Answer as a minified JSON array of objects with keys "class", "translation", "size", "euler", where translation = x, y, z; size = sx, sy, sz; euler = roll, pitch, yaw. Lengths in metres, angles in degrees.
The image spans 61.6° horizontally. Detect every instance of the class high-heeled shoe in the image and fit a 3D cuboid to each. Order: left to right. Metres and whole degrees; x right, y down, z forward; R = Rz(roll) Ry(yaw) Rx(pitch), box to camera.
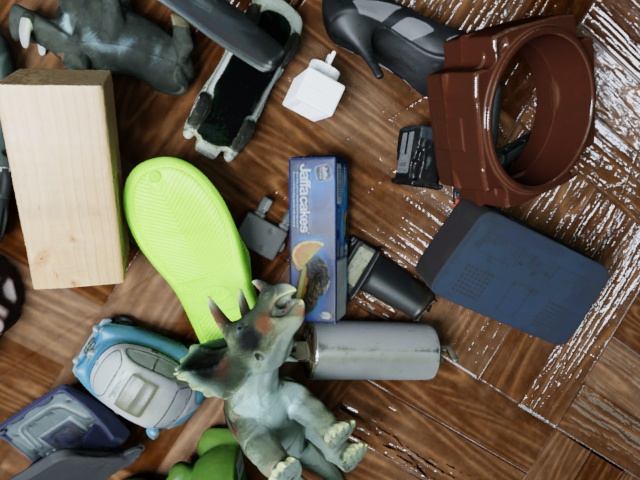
[{"class":"high-heeled shoe","translation":[0.121,-0.261,0.682],"size":[0.249,0.086,0.145],"euler":[-11,68,-30]}]

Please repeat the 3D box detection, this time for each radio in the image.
[{"class":"radio","translation":[0.260,0.042,0.722],"size":[0.229,0.073,0.131],"euler":[22,107,-17]}]

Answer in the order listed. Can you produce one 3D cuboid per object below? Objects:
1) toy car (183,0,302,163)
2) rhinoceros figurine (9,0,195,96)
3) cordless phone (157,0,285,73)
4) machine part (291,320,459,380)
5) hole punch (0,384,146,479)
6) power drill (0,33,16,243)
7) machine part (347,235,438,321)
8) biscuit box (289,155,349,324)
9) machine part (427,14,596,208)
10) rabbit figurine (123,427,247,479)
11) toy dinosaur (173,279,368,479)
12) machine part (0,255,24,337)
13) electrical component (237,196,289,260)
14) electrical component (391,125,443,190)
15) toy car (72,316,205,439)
[{"class":"toy car","translation":[-0.089,-0.188,0.630],"size":[0.073,0.056,0.201],"euler":[28,91,-22]},{"class":"rhinoceros figurine","translation":[-0.230,-0.217,0.585],"size":[0.190,0.073,0.112],"euler":[15,99,-16]},{"class":"cordless phone","translation":[-0.098,-0.258,0.560],"size":[0.184,0.147,0.088],"euler":[37,131,-7]},{"class":"machine part","translation":[0.065,0.142,0.698],"size":[0.243,0.079,0.079],"euler":[3,96,-15]},{"class":"hole punch","translation":[-0.291,0.234,0.611],"size":[0.142,0.092,0.115],"euler":[-34,144,7]},{"class":"power drill","translation":[-0.418,-0.115,0.542],"size":[0.207,0.086,0.232],"euler":[11,93,-12]},{"class":"machine part","translation":[0.086,0.057,0.709],"size":[0.139,0.039,0.084],"euler":[28,81,-2]},{"class":"biscuit box","translation":[-0.001,-0.002,0.662],"size":[0.063,0.059,0.202],"euler":[1,96,16]},{"class":"machine part","translation":[0.233,-0.152,0.637],"size":[0.201,0.087,0.200],"euler":[-23,113,-26]},{"class":"rabbit figurine","translation":[-0.173,0.325,0.636],"size":[0.170,0.159,0.121],"euler":[-10,110,2]},{"class":"toy dinosaur","translation":[-0.052,0.214,0.636],"size":[0.131,0.192,0.404],"euler":[-36,145,-23]},{"class":"machine part","translation":[-0.423,0.072,0.576],"size":[0.179,0.056,0.179],"euler":[-2,97,-13]},{"class":"electrical component","translation":[-0.073,-0.005,0.673],"size":[0.063,0.021,0.094],"euler":[30,89,-16]},{"class":"electrical component","translation":[0.134,-0.125,0.683],"size":[0.048,0.075,0.119],"euler":[7,100,-15]},{"class":"toy car","translation":[-0.201,0.161,0.620],"size":[0.161,0.103,0.109],"euler":[35,87,-18]}]
